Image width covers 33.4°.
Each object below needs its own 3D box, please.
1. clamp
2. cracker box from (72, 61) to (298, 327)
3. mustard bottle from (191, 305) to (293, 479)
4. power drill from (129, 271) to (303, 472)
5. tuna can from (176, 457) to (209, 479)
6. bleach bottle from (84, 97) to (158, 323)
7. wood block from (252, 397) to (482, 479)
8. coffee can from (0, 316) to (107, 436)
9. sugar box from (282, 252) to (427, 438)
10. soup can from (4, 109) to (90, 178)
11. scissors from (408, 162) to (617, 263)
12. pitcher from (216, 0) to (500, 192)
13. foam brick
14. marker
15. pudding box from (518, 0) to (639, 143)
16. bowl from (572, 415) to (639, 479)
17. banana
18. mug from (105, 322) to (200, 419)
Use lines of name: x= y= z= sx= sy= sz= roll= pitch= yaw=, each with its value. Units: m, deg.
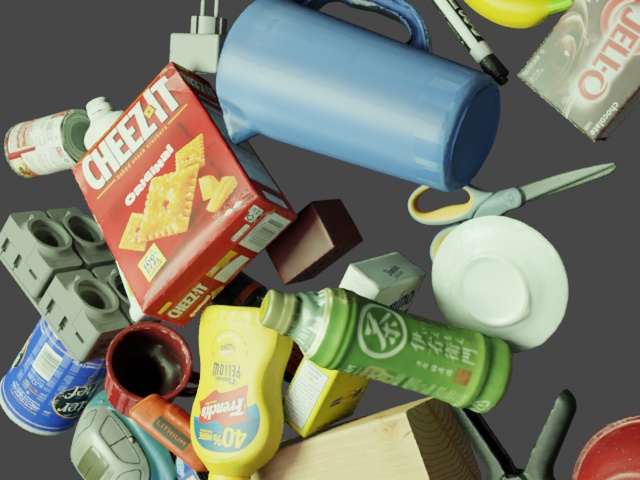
clamp: x=0.188 y=0.212 z=0.956 sx=0.120 sy=0.039 sz=0.171 roll=-20 pitch=82 yaw=41
cracker box: x=-0.141 y=-0.048 z=1.056 sx=0.164 sy=0.072 sz=0.214 roll=-44 pitch=54 yaw=14
mustard bottle: x=-0.078 y=0.160 z=1.018 sx=0.096 sy=0.058 sz=0.191 roll=1 pitch=82 yaw=32
power drill: x=-0.109 y=0.126 z=1.090 sx=0.184 sy=0.057 sz=0.187 roll=38 pitch=90 yaw=12
tuna can: x=-0.112 y=0.246 z=1.143 sx=0.034 sy=0.085 sz=0.086 roll=-39 pitch=74 yaw=34
bleach bottle: x=-0.208 y=-0.041 z=1.192 sx=0.103 sy=0.067 sz=0.251 roll=-34 pitch=74 yaw=32
wood block: x=0.037 y=0.221 z=1.032 sx=0.206 sy=0.090 sz=0.091 roll=-24 pitch=82 yaw=34
coffee can: x=-0.302 y=0.147 z=1.256 sx=0.103 sy=0.102 sz=0.140 roll=48 pitch=120 yaw=21
sugar box: x=0.031 y=0.100 z=1.020 sx=0.048 sy=0.093 sz=0.176 roll=38 pitch=116 yaw=23
soup can: x=-0.311 y=-0.113 z=1.251 sx=0.102 sy=0.068 sz=0.068 roll=-8 pitch=91 yaw=35
scissors: x=0.169 y=-0.018 z=0.955 sx=0.202 sy=0.016 sz=0.096 roll=1 pitch=98 yaw=36
pitcher: x=0.040 y=-0.140 z=0.973 sx=0.243 sy=0.144 sz=0.149 roll=23 pitch=121 yaw=27
foam brick: x=-0.007 y=0.001 z=1.060 sx=0.078 sy=0.052 sz=0.051 roll=-38 pitch=74 yaw=34
marker: x=0.131 y=-0.187 z=0.958 sx=0.020 sy=0.020 sz=0.121 roll=-42 pitch=72 yaw=31
pudding box: x=0.234 y=-0.151 z=0.878 sx=0.090 sy=0.039 sz=0.114 roll=47 pitch=119 yaw=22
bowl: x=0.275 y=0.230 z=0.886 sx=0.162 sy=0.055 sz=0.162 roll=5 pitch=99 yaw=35
banana: x=0.139 y=-0.251 z=0.938 sx=0.070 sy=0.037 sz=0.198 roll=-41 pitch=73 yaw=13
mug: x=-0.181 y=0.151 z=1.178 sx=0.082 sy=0.117 sz=0.093 roll=121 pitch=159 yaw=-58
